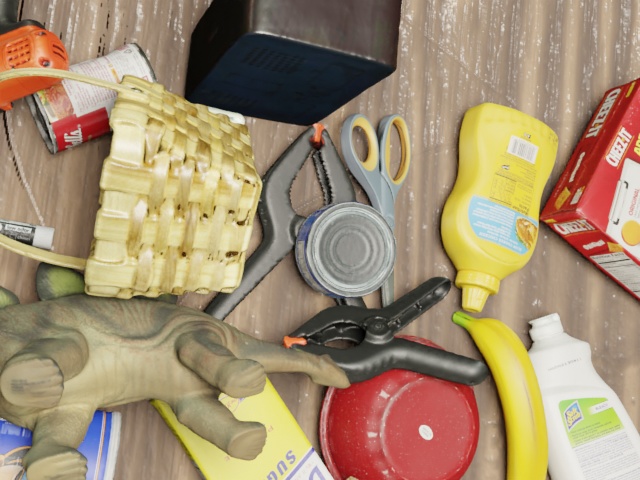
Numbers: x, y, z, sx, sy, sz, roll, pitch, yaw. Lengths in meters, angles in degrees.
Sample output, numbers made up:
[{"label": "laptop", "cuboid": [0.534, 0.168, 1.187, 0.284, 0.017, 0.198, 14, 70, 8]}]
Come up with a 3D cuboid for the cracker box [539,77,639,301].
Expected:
[{"label": "cracker box", "cuboid": [0.336, -0.027, 1.029, 0.213, 0.072, 0.164, 37, 70, -15]}]

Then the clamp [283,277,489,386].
[{"label": "clamp", "cuboid": [0.057, 0.091, 0.913, 0.171, 0.120, 0.039, -15, 129, -14]}]

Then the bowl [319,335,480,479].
[{"label": "bowl", "cuboid": [0.083, 0.165, 0.938, 0.161, 0.055, 0.162, 1, 87, -22]}]

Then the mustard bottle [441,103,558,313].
[{"label": "mustard bottle", "cuboid": [0.163, -0.025, 1.005, 0.096, 0.058, 0.191, 21, 75, -26]}]

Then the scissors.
[{"label": "scissors", "cuboid": [0.047, -0.029, 0.974, 0.096, 0.016, 0.201, 25, 65, -39]}]

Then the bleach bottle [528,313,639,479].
[{"label": "bleach bottle", "cuboid": [0.256, 0.189, 0.993, 0.102, 0.068, 0.251, -16, 82, -20]}]

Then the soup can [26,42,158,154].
[{"label": "soup can", "cuboid": [-0.196, -0.124, 0.922, 0.102, 0.069, 0.068, -24, 87, -18]}]

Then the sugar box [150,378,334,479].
[{"label": "sugar box", "cuboid": [-0.059, 0.183, 0.916, 0.093, 0.048, 0.176, -34, 89, -17]}]

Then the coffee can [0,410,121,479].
[{"label": "coffee can", "cuboid": [-0.236, 0.176, 0.840, 0.140, 0.103, 0.103, 11, 78, -13]}]

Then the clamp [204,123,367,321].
[{"label": "clamp", "cuboid": [-0.006, 0.001, 0.967, 0.164, 0.036, 0.210, 16, 78, -16]}]

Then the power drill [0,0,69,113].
[{"label": "power drill", "cuboid": [-0.302, -0.187, 0.889, 0.185, 0.057, 0.187, -16, 75, 15]}]

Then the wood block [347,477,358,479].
[{"label": "wood block", "cuboid": [0.090, 0.299, 0.890, 0.206, 0.091, 0.090, 42, 74, -18]}]

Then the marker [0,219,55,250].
[{"label": "marker", "cuboid": [-0.287, -0.012, 0.903, 0.121, 0.020, 0.020, 11, 78, -13]}]

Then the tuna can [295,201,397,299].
[{"label": "tuna can", "cuboid": [0.023, 0.009, 0.936, 0.086, 0.034, 0.086, 1, 87, -17]}]

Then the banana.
[{"label": "banana", "cuboid": [0.176, 0.154, 0.974, 0.037, 0.070, 0.198, -12, 83, -25]}]
